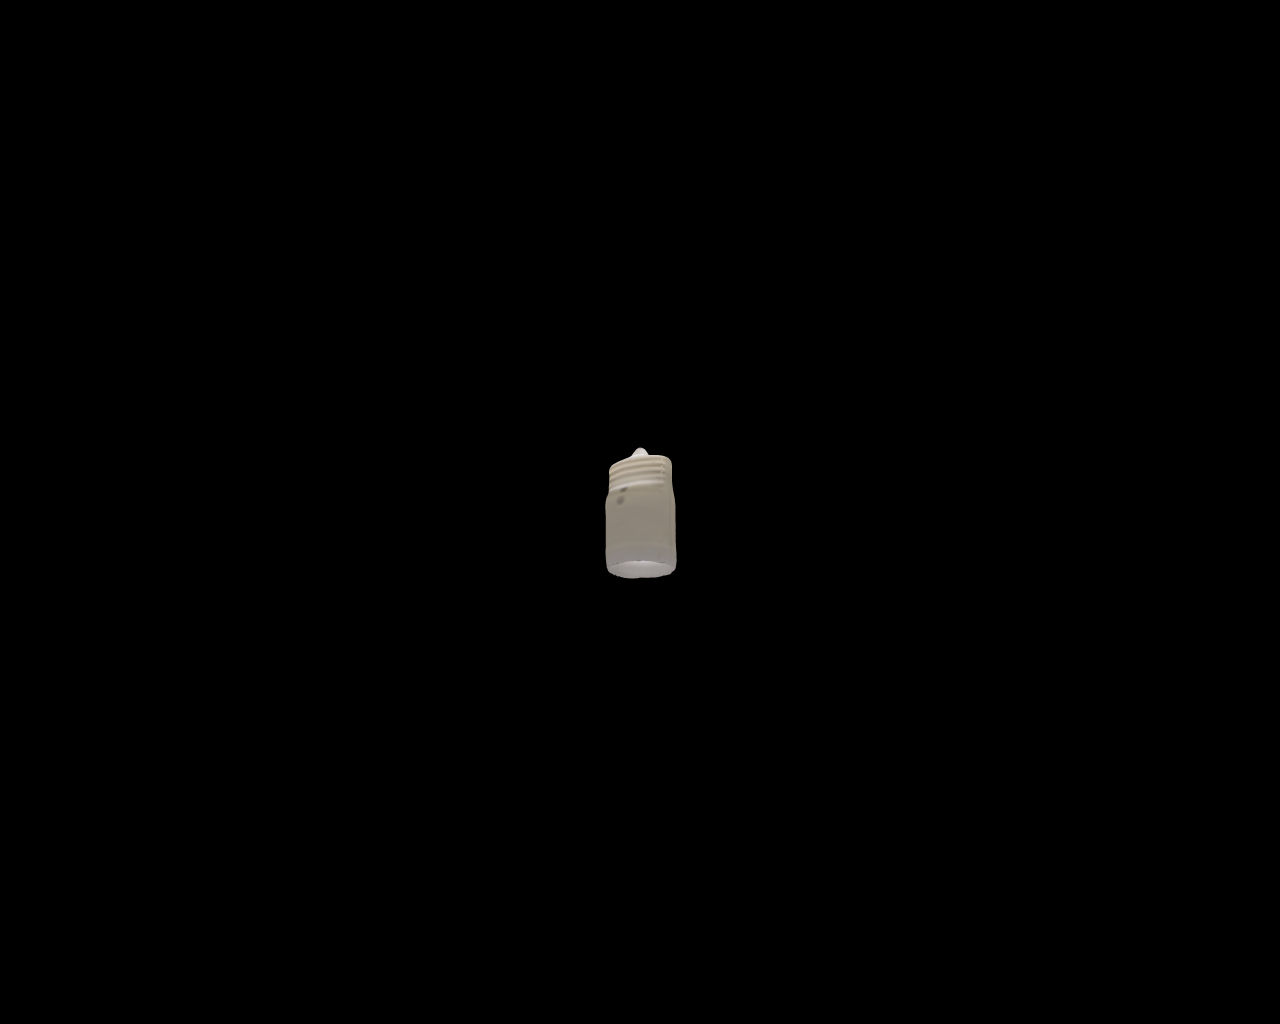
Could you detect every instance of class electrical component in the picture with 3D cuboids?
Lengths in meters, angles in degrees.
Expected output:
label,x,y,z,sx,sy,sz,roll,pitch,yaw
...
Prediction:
label,x,y,z,sx,sy,sz,roll,pitch,yaw
electrical component,0.001,-0.003,0.650,0.043,0.081,0.043,0,-18,0
